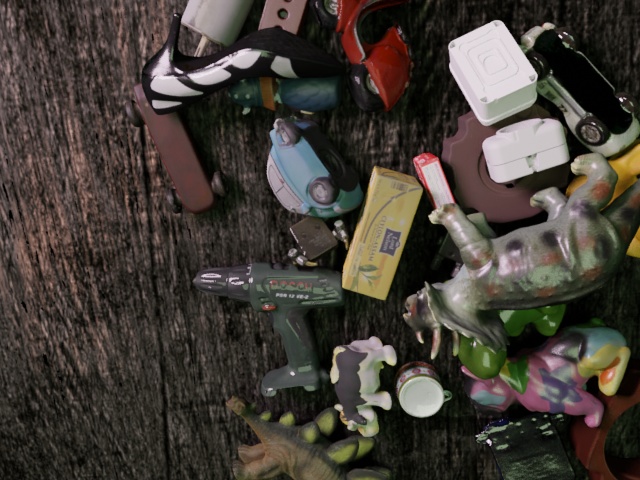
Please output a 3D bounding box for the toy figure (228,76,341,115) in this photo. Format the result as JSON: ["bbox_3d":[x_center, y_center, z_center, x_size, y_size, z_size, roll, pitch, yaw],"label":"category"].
[{"bbox_3d":[-0.049,-0.207,0.750,0.155,0.058,0.064,2,98,7],"label":"toy figure"}]

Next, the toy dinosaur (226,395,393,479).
[{"bbox_3d":[0.017,0.409,0.890,0.198,0.105,0.471,-37,105,8],"label":"toy dinosaur"}]

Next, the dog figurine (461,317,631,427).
[{"bbox_3d":[0.321,0.189,0.813,0.219,0.108,0.191,15,106,1],"label":"dog figurine"}]

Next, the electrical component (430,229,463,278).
[{"bbox_3d":[0.208,0.010,0.812,0.063,0.021,0.094,22,106,-3],"label":"electrical component"}]

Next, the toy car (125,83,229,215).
[{"bbox_3d":[-0.205,-0.133,0.779,0.089,0.053,0.202,-21,107,3],"label":"toy car"}]

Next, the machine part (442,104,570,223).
[{"bbox_3d":[0.262,-0.108,0.760,0.179,0.056,0.179,1,106,4],"label":"machine part"}]

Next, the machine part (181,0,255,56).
[{"bbox_3d":[-0.115,-0.345,0.705,0.079,0.079,0.243,27,105,-4],"label":"machine part"}]

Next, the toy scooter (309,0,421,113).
[{"bbox_3d":[0.081,-0.271,0.717,0.135,0.075,0.183,-30,106,-6],"label":"toy scooter"}]

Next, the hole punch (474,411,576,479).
[{"bbox_3d":[0.335,0.339,0.872,0.142,0.092,0.116,-19,75,11],"label":"hole punch"}]

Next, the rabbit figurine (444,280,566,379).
[{"bbox_3d":[0.246,0.108,0.765,0.159,0.121,0.170,31,76,26],"label":"rabbit figurine"}]

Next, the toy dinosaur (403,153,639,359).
[{"bbox_3d":[0.277,0.021,0.666,0.405,0.131,0.192,-22,71,17],"label":"toy dinosaur"}]

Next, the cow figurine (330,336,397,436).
[{"bbox_3d":[0.059,0.238,0.840,0.098,0.068,0.167,-3,106,-25],"label":"cow figurine"}]

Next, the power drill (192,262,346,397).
[{"bbox_3d":[-0.070,0.132,0.837,0.232,0.086,0.207,-6,97,2],"label":"power drill"}]

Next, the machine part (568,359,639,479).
[{"bbox_3d":[0.513,0.296,0.841,0.201,0.087,0.201,11,104,-1],"label":"machine part"}]

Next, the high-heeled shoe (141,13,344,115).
[{"bbox_3d":[-0.104,-0.202,0.701,0.249,0.086,0.145,12,131,-12],"label":"high-heeled shoe"}]

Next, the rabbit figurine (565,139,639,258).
[{"bbox_3d":[0.430,-0.061,0.732,0.173,0.122,0.162,18,101,2],"label":"rabbit figurine"}]

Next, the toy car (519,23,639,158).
[{"bbox_3d":[0.341,-0.201,0.715,0.073,0.056,0.202,-40,86,-9],"label":"toy car"}]

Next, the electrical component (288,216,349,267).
[{"bbox_3d":[-0.003,-0.002,0.791,0.102,0.045,0.078,-26,79,-3],"label":"electrical component"}]

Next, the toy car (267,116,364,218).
[{"bbox_3d":[-0.022,-0.090,0.758,0.103,0.109,0.161,-38,92,29],"label":"toy car"}]

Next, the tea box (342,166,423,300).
[{"bbox_3d":[0.086,-0.012,0.774,0.068,0.098,0.169,15,107,0],"label":"tea box"}]
